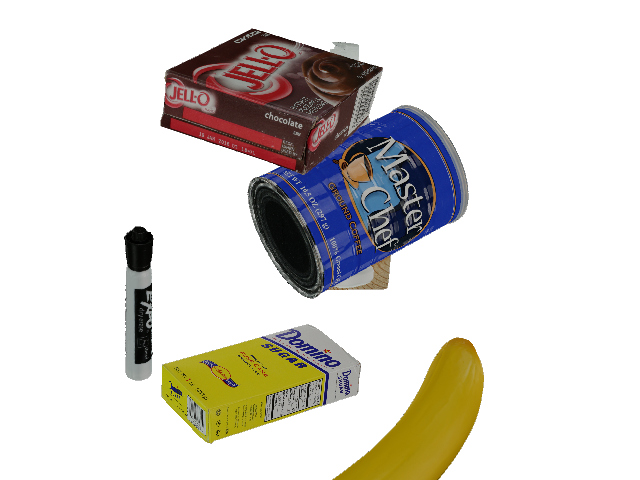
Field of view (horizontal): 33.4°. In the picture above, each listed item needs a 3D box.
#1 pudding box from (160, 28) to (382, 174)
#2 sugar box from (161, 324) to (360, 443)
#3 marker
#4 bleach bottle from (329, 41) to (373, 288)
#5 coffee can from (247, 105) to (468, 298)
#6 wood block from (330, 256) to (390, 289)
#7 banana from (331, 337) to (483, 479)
[{"bbox_3d":[-0.026,-0.083,0.612,0.090,0.039,0.113,20,27,14],"label":"pudding box"},{"bbox_3d":[-0.057,0.136,1.049,0.175,0.048,0.093,-16,32,-32],"label":"sugar box"},{"bbox_3d":[-0.124,0.044,0.729,0.020,0.121,0.020,5,32,-3],"label":"marker"},{"bbox_3d":[0.019,-0.083,1.140,0.103,0.251,0.067,17,18,37],"label":"bleach bottle"},{"bbox_3d":[0.029,-0.032,0.833,0.140,0.103,0.103,-28,11,-21],"label":"coffee can"},{"bbox_3d":[0.038,-0.020,1.453,0.090,0.090,0.206,-1,26,-5],"label":"wood block"},{"bbox_3d":[0.040,0.114,0.587,0.070,0.037,0.197,20,44,42],"label":"banana"}]
